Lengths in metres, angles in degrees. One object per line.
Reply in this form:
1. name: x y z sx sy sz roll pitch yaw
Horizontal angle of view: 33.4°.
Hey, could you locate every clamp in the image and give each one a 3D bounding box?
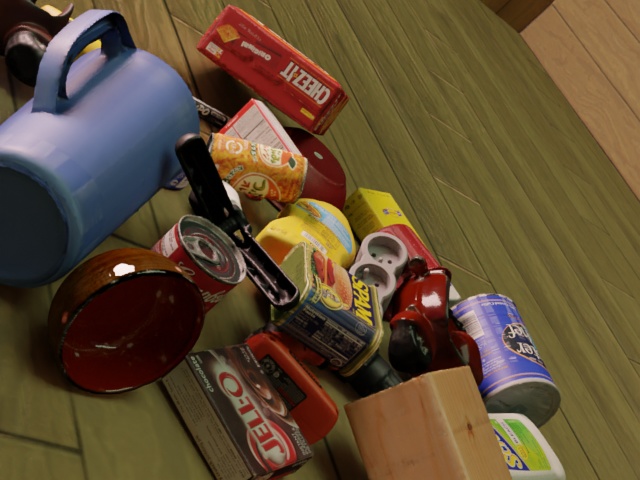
1. clamp: -0.086 -0.019 0.942 0.164 0.036 0.210 60 -10 -10

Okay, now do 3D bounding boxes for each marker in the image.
1. marker: -0.145 -0.153 1.219 0.121 0.020 0.020 27 30 -41

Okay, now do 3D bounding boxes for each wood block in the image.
1. wood block: 0.109 0.220 0.897 0.090 0.090 0.206 4 64 -59

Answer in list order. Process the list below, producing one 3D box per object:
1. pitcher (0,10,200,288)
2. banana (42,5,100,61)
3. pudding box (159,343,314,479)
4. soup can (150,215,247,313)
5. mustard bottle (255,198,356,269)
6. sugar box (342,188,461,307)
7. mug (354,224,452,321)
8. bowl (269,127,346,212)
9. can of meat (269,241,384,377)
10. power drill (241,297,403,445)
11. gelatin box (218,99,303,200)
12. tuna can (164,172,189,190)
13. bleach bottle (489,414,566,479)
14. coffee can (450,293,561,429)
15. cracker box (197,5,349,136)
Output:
1. pitcher: -0.193 -0.070 0.839 0.149 0.145 0.242 47 25 -10
2. banana: -0.210 -0.171 1.112 0.197 0.037 0.070 37 6 -28
3. pudding box: -0.065 0.140 0.847 0.113 0.039 0.089 55 23 17
4. soup can: -0.116 0.038 0.841 0.068 0.102 0.068 38 24 -21
5. mustard bottle: -0.008 0.002 1.156 0.096 0.058 0.191 41 23 -2
6. sugar box: 0.102 0.017 1.348 0.176 0.048 0.093 55 23 20
7. mug: 0.090 0.030 1.235 0.081 0.093 0.117 55 -5 31
8. bowl: -0.020 -0.083 1.282 0.162 0.055 0.162 39 23 -21
9. can of meat: 0.004 0.058 0.938 0.084 0.057 0.102 35 22 -19
10. power drill: -0.001 0.116 0.985 0.184 0.057 0.187 45 20 -1
11. gelatin box: -0.070 -0.101 1.194 0.089 0.073 0.030 54 22 18
12. tuna can: -0.157 -0.091 1.073 0.086 0.034 0.086 38 24 -21
13. bleach bottle: 0.151 0.225 1.072 0.250 0.068 0.103 11 41 -52
14. coffee can: 0.206 0.147 1.245 0.102 0.103 0.140 30 28 -37
15. cracker box: -0.049 -0.201 1.296 0.164 0.072 0.213 36 5 1
